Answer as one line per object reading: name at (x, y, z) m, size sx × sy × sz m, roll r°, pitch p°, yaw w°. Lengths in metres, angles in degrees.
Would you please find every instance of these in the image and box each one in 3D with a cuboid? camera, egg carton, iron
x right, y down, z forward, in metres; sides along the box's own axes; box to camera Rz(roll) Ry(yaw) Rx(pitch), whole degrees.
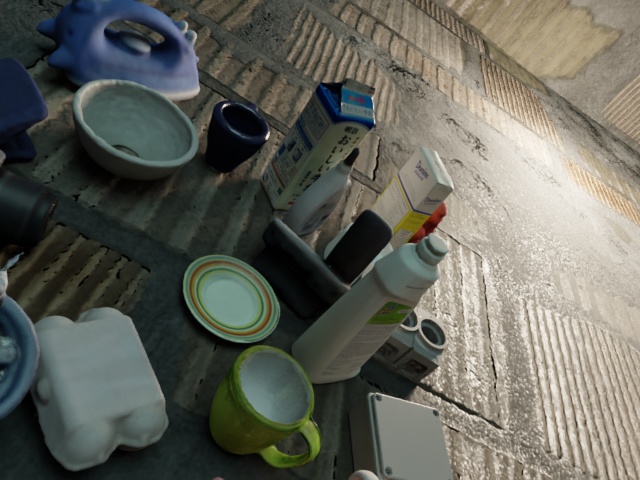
camera at (-0.344, -0.040, 0.572) m, size 0.137 × 0.100 × 0.143 m, roll 24°, pitch 39°, yaw -20°
egg carton at (-0.211, 0.134, 0.533) m, size 0.107 × 0.069 × 0.150 m, roll -7°, pitch 57°, yaw -45°
iron at (-0.275, -0.299, 0.871) m, size 0.259 × 0.141 × 0.118 m, roll -1°, pitch 52°, yaw -42°

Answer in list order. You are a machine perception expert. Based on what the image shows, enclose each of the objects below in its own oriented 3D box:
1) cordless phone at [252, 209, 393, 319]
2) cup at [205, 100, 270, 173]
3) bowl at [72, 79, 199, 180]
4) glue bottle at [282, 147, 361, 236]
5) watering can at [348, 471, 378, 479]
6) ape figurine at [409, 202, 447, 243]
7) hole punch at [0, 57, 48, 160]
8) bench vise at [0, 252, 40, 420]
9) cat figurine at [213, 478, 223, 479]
cordless phone at (0.007, 0.003, 0.765) m, size 0.147 × 0.184 × 0.094 m, roll 42°, pitch 36°, yaw 3°
cup at (-0.134, -0.159, 0.886) m, size 0.092 × 0.094 × 0.118 m, roll 31°, pitch 37°, yaw -12°
bowl at (-0.255, -0.136, 0.774) m, size 0.168 × 0.074 × 0.167 m, roll 24°, pitch 39°, yaw -21°
glue bottle at (0.012, -0.075, 0.860) m, size 0.078 × 0.173 × 0.037 m, roll -16°, pitch 63°, yaw -49°
watering can at (0.065, 0.292, 0.505) m, size 0.101 × 0.193 × 0.172 m, roll -10°, pitch 59°, yaw -46°
ape figurine at (0.197, -0.037, 1.052) m, size 0.078 × 0.092 × 0.076 m, roll 1°, pitch 51°, yaw -41°
hole punch at (-0.383, -0.150, 0.662) m, size 0.101 × 0.091 × 0.108 m, roll -16°, pitch 63°, yaw -49°
bench vise at (-0.293, 0.050, 0.422) m, size 0.207 × 0.219 × 0.122 m, roll 43°, pitch 36°, yaw 5°
cat figurine at (-0.074, 0.270, 0.470) m, size 0.067 × 0.117 × 0.127 m, roll 16°, pitch 42°, yaw -29°
